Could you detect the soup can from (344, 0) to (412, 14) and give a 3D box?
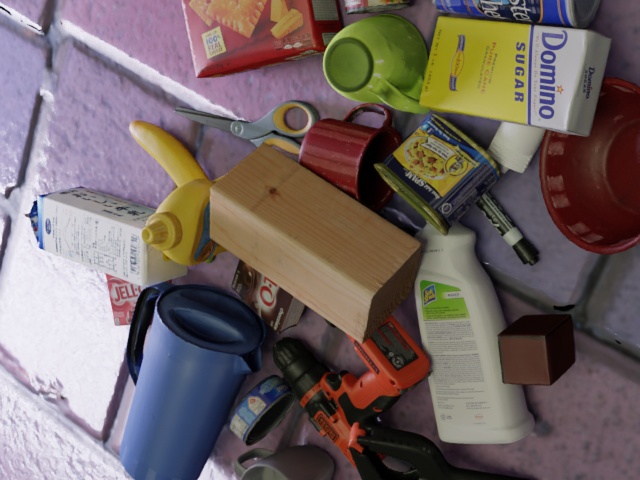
[{"bbox_3d":[0.054,-0.284,1.083,0.069,0.068,0.102,-1,100,31],"label":"soup can"}]

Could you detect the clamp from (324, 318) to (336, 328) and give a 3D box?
[{"bbox_3d":[0.017,0.014,1.194,0.120,0.039,0.171,-37,78,32],"label":"clamp"}]

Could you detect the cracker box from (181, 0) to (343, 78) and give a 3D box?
[{"bbox_3d":[-0.074,-0.295,1.155,0.164,0.072,0.214,-7,97,31],"label":"cracker box"}]

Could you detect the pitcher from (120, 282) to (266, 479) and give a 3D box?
[{"bbox_3d":[-0.171,0.178,1.296,0.144,0.149,0.243,14,118,-16],"label":"pitcher"}]

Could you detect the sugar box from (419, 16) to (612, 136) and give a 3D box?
[{"bbox_3d":[0.180,-0.157,1.007,0.177,0.048,0.093,17,98,46],"label":"sugar box"}]

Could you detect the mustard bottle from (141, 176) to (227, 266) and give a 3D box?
[{"bbox_3d":[-0.129,-0.022,1.180,0.058,0.191,0.096,26,113,24],"label":"mustard bottle"}]

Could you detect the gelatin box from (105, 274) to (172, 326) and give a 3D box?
[{"bbox_3d":[-0.228,0.071,1.357,0.089,0.030,0.073,-4,99,31],"label":"gelatin box"}]

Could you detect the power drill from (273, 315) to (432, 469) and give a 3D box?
[{"bbox_3d":[0.032,0.145,1.177,0.184,0.057,0.188,48,142,16],"label":"power drill"}]

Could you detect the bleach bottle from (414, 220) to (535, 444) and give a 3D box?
[{"bbox_3d":[0.152,0.083,1.114,0.103,0.067,0.251,-7,96,36],"label":"bleach bottle"}]

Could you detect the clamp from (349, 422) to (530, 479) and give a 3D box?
[{"bbox_3d":[0.121,0.257,1.143,0.165,0.036,0.210,-37,112,27],"label":"clamp"}]

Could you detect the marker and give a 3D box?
[{"bbox_3d":[0.183,-0.023,1.096,0.020,0.020,0.121,-44,78,31],"label":"marker"}]

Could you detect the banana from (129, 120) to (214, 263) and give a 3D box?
[{"bbox_3d":[-0.166,-0.069,1.283,0.070,0.037,0.198,-31,85,32],"label":"banana"}]

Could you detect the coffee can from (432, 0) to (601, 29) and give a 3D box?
[{"bbox_3d":[0.185,-0.255,0.991,0.140,0.102,0.103,13,108,28],"label":"coffee can"}]

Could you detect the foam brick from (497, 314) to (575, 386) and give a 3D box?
[{"bbox_3d":[0.218,0.109,1.072,0.053,0.078,0.051,-3,101,33],"label":"foam brick"}]

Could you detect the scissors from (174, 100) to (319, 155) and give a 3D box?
[{"bbox_3d":[-0.079,-0.142,1.227,0.202,0.016,0.096,34,115,20],"label":"scissors"}]

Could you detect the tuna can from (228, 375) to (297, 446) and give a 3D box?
[{"bbox_3d":[-0.068,0.200,1.259,0.034,0.086,0.086,42,119,18],"label":"tuna can"}]

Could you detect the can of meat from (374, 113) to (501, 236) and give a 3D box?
[{"bbox_3d":[0.119,-0.069,1.074,0.084,0.057,0.102,-45,57,0],"label":"can of meat"}]

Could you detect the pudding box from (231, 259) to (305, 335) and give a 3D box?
[{"bbox_3d":[-0.050,0.036,1.218,0.090,0.039,0.114,43,133,29],"label":"pudding box"}]

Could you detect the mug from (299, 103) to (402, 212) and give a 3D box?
[{"bbox_3d":[0.036,-0.094,1.135,0.082,0.093,0.117,17,79,32],"label":"mug"}]

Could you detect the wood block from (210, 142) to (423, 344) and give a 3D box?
[{"bbox_3d":[-0.007,0.001,1.102,0.206,0.090,0.090,34,147,20],"label":"wood block"}]

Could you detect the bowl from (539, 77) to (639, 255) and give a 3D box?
[{"bbox_3d":[0.279,-0.068,0.986,0.162,0.055,0.162,6,97,57],"label":"bowl"}]
